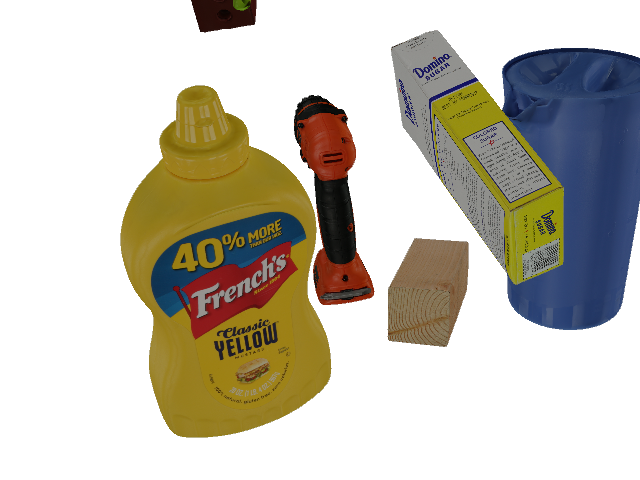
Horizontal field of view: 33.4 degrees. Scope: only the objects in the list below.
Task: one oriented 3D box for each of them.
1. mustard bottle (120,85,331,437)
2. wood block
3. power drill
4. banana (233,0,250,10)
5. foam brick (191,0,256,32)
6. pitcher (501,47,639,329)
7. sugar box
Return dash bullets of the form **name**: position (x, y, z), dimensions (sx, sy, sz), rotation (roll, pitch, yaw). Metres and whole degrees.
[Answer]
- **mustard bottle**: position (-0.048, 0.010, 0.533), dimensions (0.096, 0.192, 0.058), rotation (-16, 38, -14)
- **wood block**: position (0.167, 0.075, 1.626), dimensions (0.091, 0.090, 0.206), rotation (5, 21, 14)
- **power drill**: position (0.009, -0.044, 1.064), dimensions (0.057, 0.187, 0.184), rotation (-9, 21, -1)
- **banana**: position (-0.112, -0.197, 0.683), dimensions (0.198, 0.069, 0.037), rotation (19, -34, 28)
- **foam brick**: position (-0.090, -0.233, 0.950), dimensions (0.053, 0.051, 0.078), rotation (-7, -40, 6)
- **pitcher**: position (0.238, -0.048, 0.975), dimensions (0.149, 0.243, 0.145), rotation (2, 29, 9)
- **sugar box**: position (0.111, -0.062, 0.761), dimensions (0.048, 0.176, 0.093), rotation (-23, -36, -5)
